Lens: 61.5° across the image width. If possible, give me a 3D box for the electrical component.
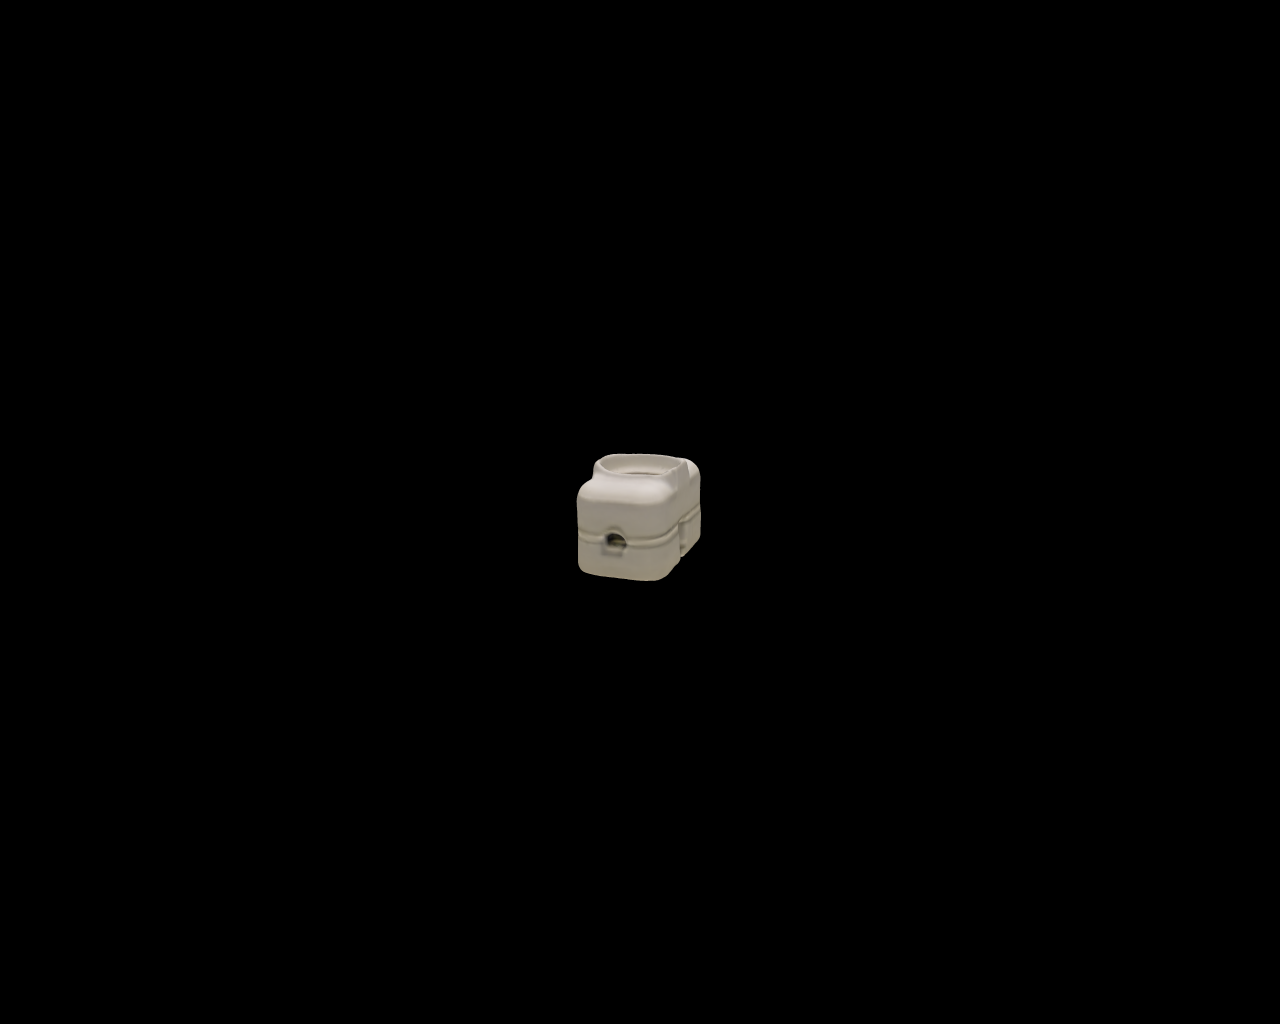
[{"bbox_3d":[0.001,-0.003,0.650,0.054,0.059,0.095,6,17,19],"label":"electrical component"}]
